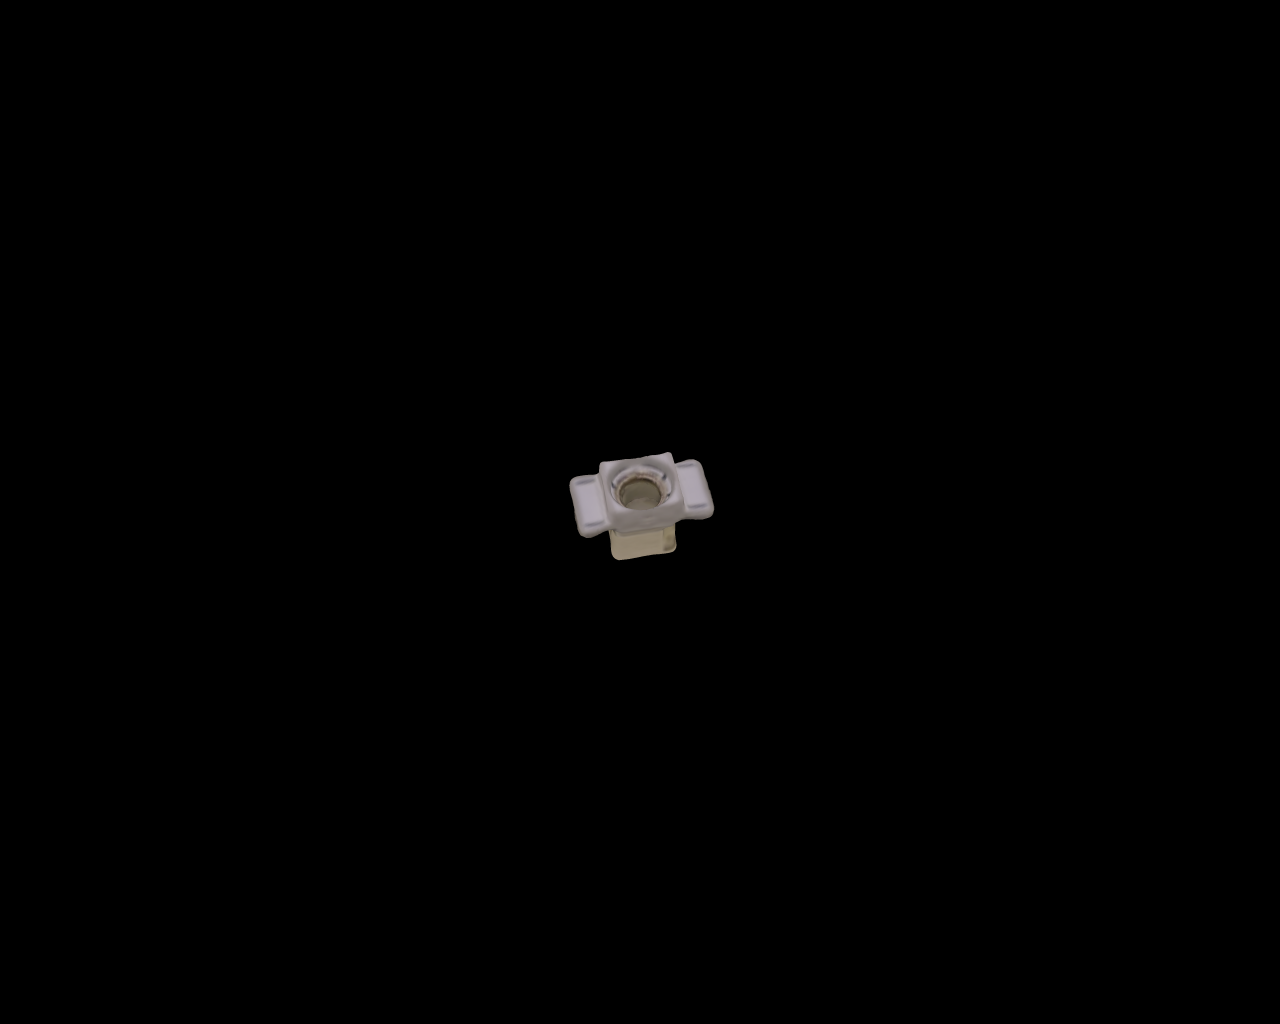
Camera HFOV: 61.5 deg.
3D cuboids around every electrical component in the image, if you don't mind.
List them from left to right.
[{"bbox_3d":[0.001,-0.003,0.650,0.081,0.042,0.063,-8,-33,-5],"label":"electrical component"}]
